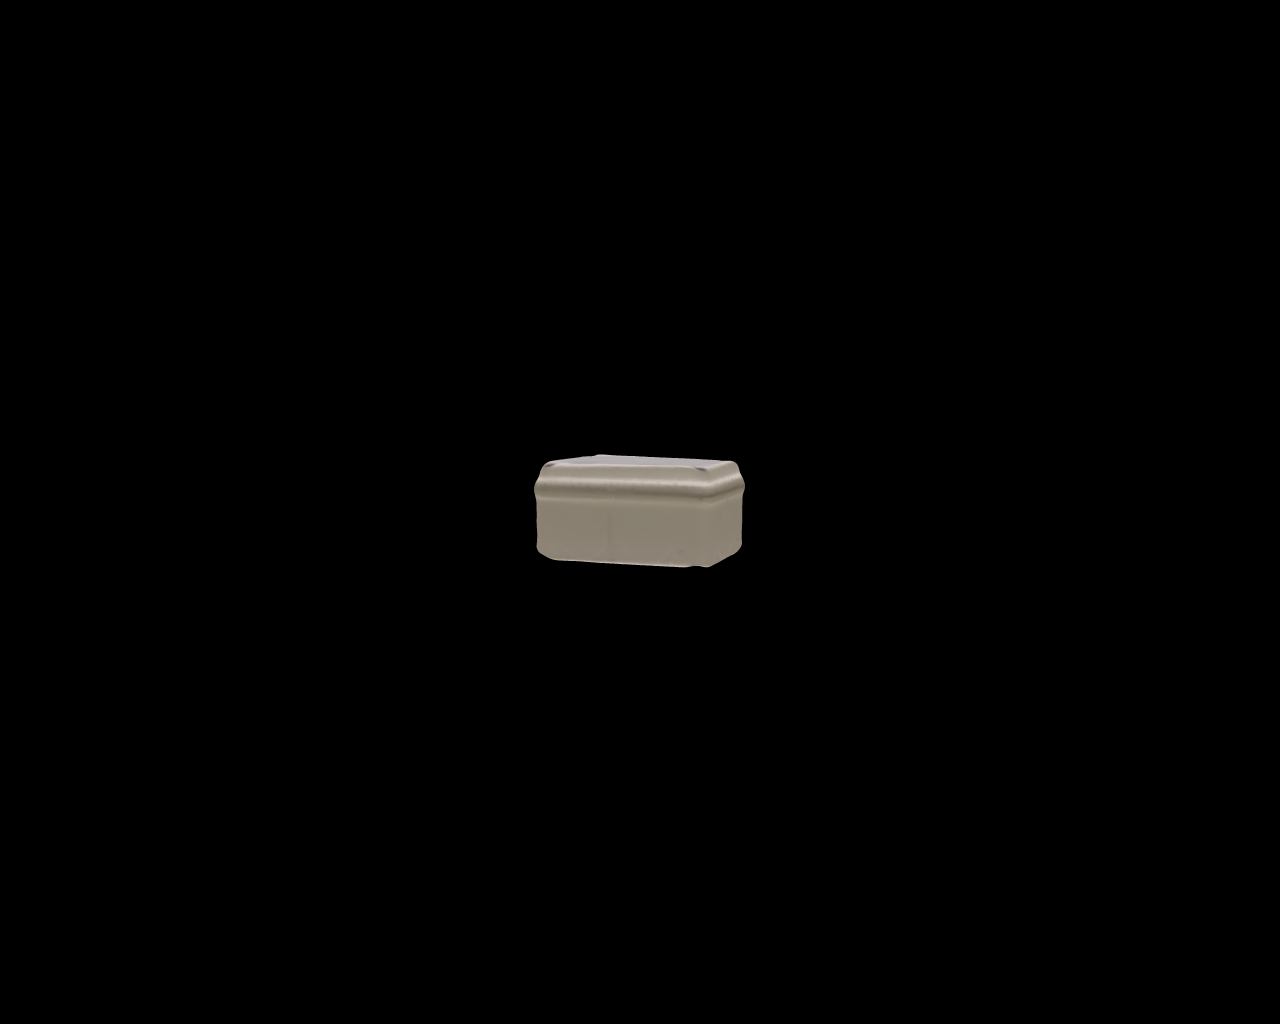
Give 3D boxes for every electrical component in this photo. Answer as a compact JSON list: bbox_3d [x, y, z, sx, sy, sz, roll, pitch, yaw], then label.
[{"bbox_3d":[0.001,-0.003,0.650,0.113,0.057,0.078,3,8,22],"label":"electrical component"}]
